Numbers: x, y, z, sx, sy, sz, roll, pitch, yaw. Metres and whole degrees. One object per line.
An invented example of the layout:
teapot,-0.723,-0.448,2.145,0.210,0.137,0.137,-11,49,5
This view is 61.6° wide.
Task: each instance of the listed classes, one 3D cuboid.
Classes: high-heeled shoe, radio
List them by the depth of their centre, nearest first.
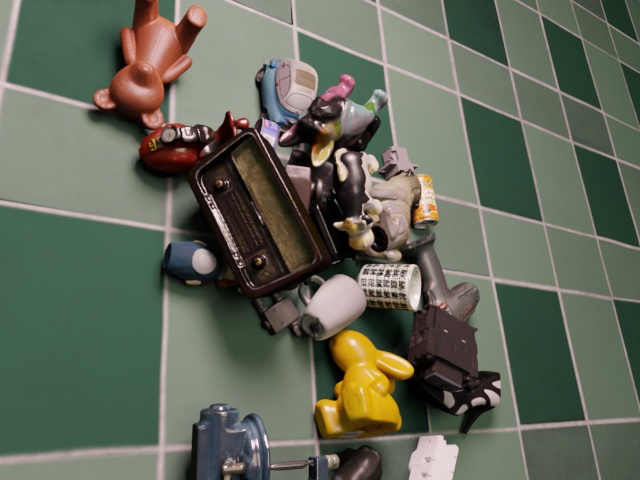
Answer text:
radio,-0.091,-0.034,0.791,0.229,0.131,0.073,62,11,12
high-heeled shoe,0.256,0.255,0.996,0.248,0.086,0.145,47,66,-29

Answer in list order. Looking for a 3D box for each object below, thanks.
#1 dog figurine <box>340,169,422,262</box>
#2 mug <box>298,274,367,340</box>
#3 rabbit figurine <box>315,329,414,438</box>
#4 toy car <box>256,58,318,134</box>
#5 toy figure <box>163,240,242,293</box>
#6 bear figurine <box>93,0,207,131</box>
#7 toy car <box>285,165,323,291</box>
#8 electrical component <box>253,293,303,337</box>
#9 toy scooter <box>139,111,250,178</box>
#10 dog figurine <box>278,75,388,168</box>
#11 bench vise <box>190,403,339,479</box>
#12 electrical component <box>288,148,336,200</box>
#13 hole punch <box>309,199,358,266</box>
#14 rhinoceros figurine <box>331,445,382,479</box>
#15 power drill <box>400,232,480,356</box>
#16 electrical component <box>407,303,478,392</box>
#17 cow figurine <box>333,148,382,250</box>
dog figurine,0.153,-0.049,1.038,0.190,0.121,0.172,-14,80,-39
mug,0.009,0.108,0.891,0.109,0.080,0.107,42,41,7
rabbit figurine,0.073,0.223,0.876,0.162,0.121,0.173,4,50,-26
toy car,-0.054,-0.279,1.002,0.109,0.103,0.161,14,62,-29
toy figure,-0.161,0.043,0.823,0.154,0.058,0.064,16,101,-31
bear figurine,-0.267,-0.281,0.838,0.120,0.132,0.196,24,53,-18
toy car,-0.047,-0.018,0.865,0.089,0.053,0.202,6,97,-2
electrical component,-0.067,0.124,0.874,0.063,0.021,0.094,-33,92,-39
toy scooter,-0.181,-0.153,0.838,0.184,0.135,0.075,-9,78,-36
dog figurine,0.017,-0.193,0.971,0.108,0.191,0.219,35,55,12
bench vise,-0.083,0.331,0.715,0.240,0.129,0.223,5,67,-26
electrical component,-0.005,-0.119,0.965,0.075,0.047,0.119,11,22,-30
hole punch,-0.002,-0.003,0.945,0.142,0.092,0.115,65,23,8
rhinoceros figurine,0.032,0.386,0.779,0.073,0.112,0.190,56,43,-6
power drill,0.210,0.097,1.045,0.232,0.086,0.207,-22,80,-38
electrical component,0.215,0.192,0.931,0.115,0.058,0.134,27,48,-15
cow figurine,0.059,-0.068,0.912,0.098,0.068,0.167,13,72,-62
